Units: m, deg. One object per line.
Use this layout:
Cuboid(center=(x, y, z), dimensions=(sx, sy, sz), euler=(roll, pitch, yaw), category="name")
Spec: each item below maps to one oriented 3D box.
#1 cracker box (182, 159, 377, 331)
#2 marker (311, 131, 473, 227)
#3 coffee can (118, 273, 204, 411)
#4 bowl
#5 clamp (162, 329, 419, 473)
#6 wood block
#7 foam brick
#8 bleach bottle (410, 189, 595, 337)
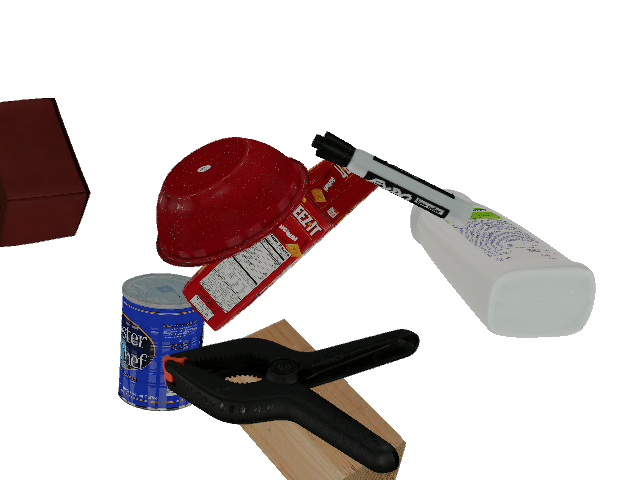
Cuboid(center=(-0.047, -0.005, 1.255), dimensions=(0.214, 0.072, 0.164), euler=(-42, 0, 29), category="cracker box")
Cuboid(center=(0.049, -0.043, 0.739), dimensions=(0.121, 0.020, 0.020), euler=(26, -4, -8), category="marker")
Cuboid(center=(-0.194, 0.123, 1.306), dimensions=(0.103, 0.140, 0.103), euler=(5, 18, -2), category="coffee can")
Cuboid(center=(-0.095, -0.048, 0.995), dimensions=(0.162, 0.055, 0.162), euler=(-21, 31, 14), category="bowl")
Cuboid(center=(-0.021, 0.111, 0.864), dimensions=(0.210, 0.036, 0.164), euler=(9, 30, 15), category="clamp")
Cuboid(center=(-0.015, 0.192, 1.148), dimensions=(0.090, 0.090, 0.206), euler=(-23, 50, -33), category="wood block")
Cuboid(center=(-0.186, -0.043, 0.676), dimensions=(0.051, 0.078, 0.053), euler=(-11, -29, -30), category="foam brick")
Cuboid(center=(0.154, 0.006, 1.005), dimensions=(0.102, 0.068, 0.251), euler=(-1, 22, -15), category="bleach bottle")
